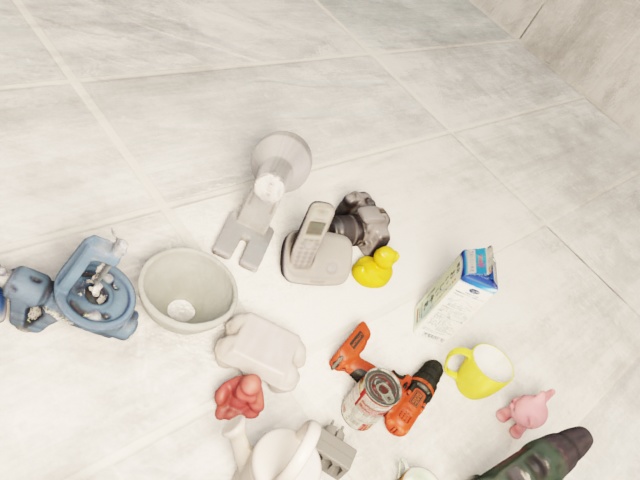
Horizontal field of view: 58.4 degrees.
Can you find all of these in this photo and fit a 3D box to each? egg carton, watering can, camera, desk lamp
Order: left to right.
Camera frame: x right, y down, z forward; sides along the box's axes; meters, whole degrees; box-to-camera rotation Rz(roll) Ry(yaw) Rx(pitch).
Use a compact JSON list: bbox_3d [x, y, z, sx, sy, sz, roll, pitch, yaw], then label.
[{"bbox_3d":[-0.097,0.189,0.958,0.150,0.069,0.107,26,43,-5],"label":"egg carton"},{"bbox_3d":[-0.103,-0.083,1.103,0.118,0.213,0.203,24,43,-7],"label":"desk lamp"},{"bbox_3d":[-0.056,0.307,0.777,0.173,0.194,0.101,18,44,-12],"label":"watering can"},{"bbox_3d":[0.071,-0.040,1.242,0.137,0.100,0.143,-5,53,-32],"label":"camera"}]

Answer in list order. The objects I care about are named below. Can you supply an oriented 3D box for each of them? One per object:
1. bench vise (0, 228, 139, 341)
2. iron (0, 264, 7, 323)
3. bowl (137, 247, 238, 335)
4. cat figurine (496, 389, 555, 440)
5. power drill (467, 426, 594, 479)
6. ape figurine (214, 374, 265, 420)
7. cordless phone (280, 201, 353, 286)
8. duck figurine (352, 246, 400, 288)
[{"bbox_3d":[-0.357,0.068,0.818,0.208,0.219,0.121,1,50,-28],"label":"bench vise"},{"bbox_3d":[-0.542,-0.005,0.843,0.258,0.141,0.119,42,44,13],"label":"iron"},{"bbox_3d":[-0.227,0.098,0.968,0.168,0.074,0.167,15,45,-15],"label":"bowl"},{"bbox_3d":[0.397,0.316,1.073,0.128,0.117,0.067,-17,60,-39],"label":"cat figurine"},{"bbox_3d":[0.297,0.377,0.894,0.230,0.208,0.075,-12,57,-36],"label":"power drill"},{"bbox_3d":[-0.117,0.237,0.885,0.078,0.092,0.076,34,43,5],"label":"ape figurine"},{"bbox_3d":[0.010,0.004,1.105,0.148,0.185,0.094,3,49,-26],"label":"cordless phone"},{"bbox_3d":[0.122,0.049,1.197,0.105,0.086,0.077,-12,57,-36],"label":"duck figurine"}]
